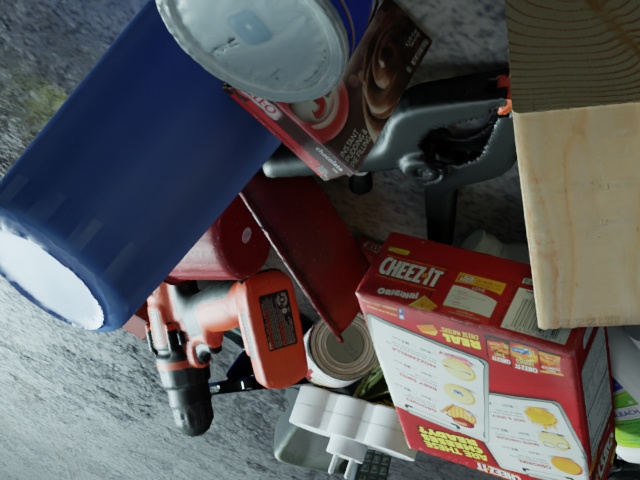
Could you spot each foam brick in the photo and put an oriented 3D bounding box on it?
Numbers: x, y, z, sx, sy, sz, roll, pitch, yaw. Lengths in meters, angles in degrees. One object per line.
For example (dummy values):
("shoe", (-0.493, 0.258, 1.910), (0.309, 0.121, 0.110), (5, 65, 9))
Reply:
("foam brick", (-0.180, 0.055, 1.114), (0.053, 0.078, 0.051), (35, 152, -9))

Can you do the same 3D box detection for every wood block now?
("wood block", (0.163, -0.041, 0.622), (0.090, 0.091, 0.206), (-4, 143, 13))

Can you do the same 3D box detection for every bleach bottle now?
("bleach bottle", (0.202, 0.081, 0.845), (0.250, 0.068, 0.103), (40, 153, -16))

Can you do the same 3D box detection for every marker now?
("marker", (0.029, -0.072, 0.783), (0.020, 0.020, 0.121), (19, 151, 15))

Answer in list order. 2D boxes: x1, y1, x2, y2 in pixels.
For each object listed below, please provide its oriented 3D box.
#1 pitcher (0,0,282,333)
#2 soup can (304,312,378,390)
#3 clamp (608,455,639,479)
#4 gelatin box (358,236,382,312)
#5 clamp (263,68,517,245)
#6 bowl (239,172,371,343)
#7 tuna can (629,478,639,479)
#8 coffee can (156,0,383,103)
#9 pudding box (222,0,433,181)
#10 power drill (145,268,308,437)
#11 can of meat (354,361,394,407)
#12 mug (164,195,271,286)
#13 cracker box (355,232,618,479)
("pitcher", (-0.101, -0.057, 0.682), (0.145, 0.242, 0.149), (-4, 133, 48))
("soup can", (0.017, 0.104, 1.011), (0.068, 0.068, 0.102), (28, 166, 0))
("clamp", (0.276, 0.201, 1.005), (0.120, 0.039, 0.172), (25, 156, -33))
("gelatin box", (0.059, 0.040, 0.933), (0.073, 0.030, 0.089), (25, 152, 8))
("clamp", (0.062, -0.061, 0.734), (0.164, 0.036, 0.210), (21, 150, -15))
("bowl", (-0.006, 0.001, 0.849), (0.162, 0.055, 0.162), (57, 179, 1))
("tuna can", (0.293, 0.255, 1.043), (0.086, 0.034, 0.086), (-6, 161, -2))
("coffee can", (-0.007, -0.156, 0.546), (0.103, 0.140, 0.103), (21, 151, 12))
("pudding box", (0.006, -0.106, 0.645), (0.090, 0.113, 0.039), (41, 153, -24))
("power drill", (-0.095, 0.102, 1.014), (0.188, 0.057, 0.184), (-7, 97, 46))
("can of meat", (0.096, 0.158, 1.055), (0.084, 0.057, 0.102), (42, 149, -11))
("mug", (-0.102, -0.009, 0.919), (0.082, 0.093, 0.117), (-1, 166, 34))
("cracker box", (0.132, 0.099, 0.802), (0.164, 0.072, 0.213), (14, 145, 29))
